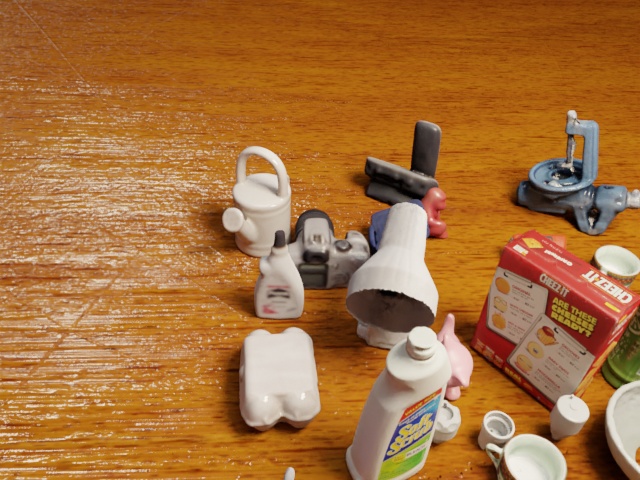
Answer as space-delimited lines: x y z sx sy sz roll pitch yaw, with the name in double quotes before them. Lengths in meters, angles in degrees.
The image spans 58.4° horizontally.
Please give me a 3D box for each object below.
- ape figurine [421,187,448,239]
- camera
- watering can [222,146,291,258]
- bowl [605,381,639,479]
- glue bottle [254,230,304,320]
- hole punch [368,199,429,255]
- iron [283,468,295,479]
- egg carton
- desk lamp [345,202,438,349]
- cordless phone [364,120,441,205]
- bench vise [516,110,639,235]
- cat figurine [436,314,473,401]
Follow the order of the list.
"ape figurine" 0.208 -0.055 1.058 0.076 0.092 0.078 13 43 11
"camera" 0.009 0.003 0.972 0.143 0.101 0.136 0 42 -4
"watering can" -0.100 -0.066 0.972 0.101 0.194 0.173 5 42 2
"bowl" 0.439 0.268 0.729 0.167 0.075 0.167 2 42 -2
"glue bottle" -0.062 0.051 0.860 0.078 0.173 0.037 -1 42 -5
"hole punch" 0.136 -0.012 1.006 0.101 0.091 0.108 0 42 -3
"iron" -0.054 0.357 0.544 0.118 0.141 0.258 9 42 6
"egg carton" -0.058 0.187 0.786 0.107 0.069 0.150 -3 42 -7
"desk lamp" 0.107 0.066 0.825 0.117 0.214 0.203 10 42 8
"cordless phone" 0.163 -0.160 1.101 0.147 0.185 0.094 20 45 18
"bench vise" 0.494 -0.131 1.067 0.207 0.220 0.121 10 42 7
"cat figurine" 0.177 0.162 0.796 0.067 0.118 0.128 10 42 7
